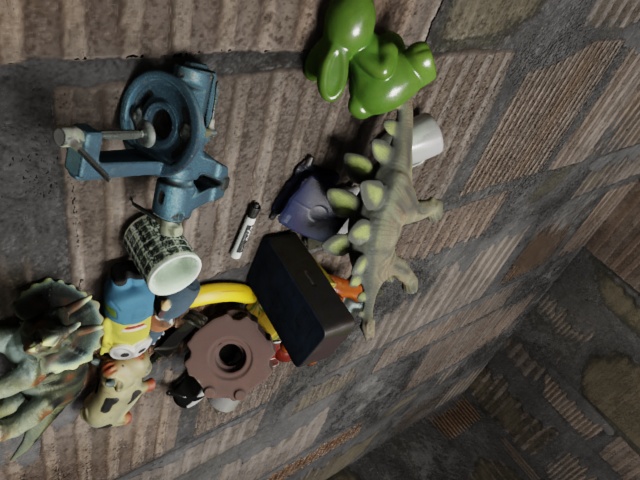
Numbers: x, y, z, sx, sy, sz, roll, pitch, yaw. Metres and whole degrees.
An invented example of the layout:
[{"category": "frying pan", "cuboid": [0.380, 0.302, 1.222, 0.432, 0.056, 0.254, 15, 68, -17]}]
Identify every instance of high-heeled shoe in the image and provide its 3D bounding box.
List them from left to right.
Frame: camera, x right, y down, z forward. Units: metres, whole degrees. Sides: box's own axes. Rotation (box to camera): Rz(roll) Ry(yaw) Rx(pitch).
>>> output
[{"category": "high-heeled shoe", "cuboid": [-0.225, 0.270, 1.153, 0.249, 0.086, 0.145, -40, 158, 2]}]

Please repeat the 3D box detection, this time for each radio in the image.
[{"category": "radio", "cuboid": [-0.043, 0.109, 0.987, 0.073, 0.230, 0.131, -8, 141, -37]}]

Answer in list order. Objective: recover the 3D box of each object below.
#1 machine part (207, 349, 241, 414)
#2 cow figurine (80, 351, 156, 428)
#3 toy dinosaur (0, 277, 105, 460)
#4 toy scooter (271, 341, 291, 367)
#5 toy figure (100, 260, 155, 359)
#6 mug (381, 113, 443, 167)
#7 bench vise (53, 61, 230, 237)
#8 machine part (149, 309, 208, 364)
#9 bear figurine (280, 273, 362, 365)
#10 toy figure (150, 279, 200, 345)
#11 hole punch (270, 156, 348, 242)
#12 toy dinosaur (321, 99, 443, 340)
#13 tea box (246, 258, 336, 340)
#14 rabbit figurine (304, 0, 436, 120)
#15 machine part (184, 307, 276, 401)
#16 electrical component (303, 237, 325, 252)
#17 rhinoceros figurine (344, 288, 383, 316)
[{"category": "machine part", "cuboid": [-0.180, 0.295, 1.171, 0.079, 0.079, 0.243, -1, 135, -48]}, {"category": "cow figurine", "cuboid": [-0.371, 0.265, 0.976, 0.195, 0.086, 0.127, -52, 155, 21]}, {"category": "toy dinosaur", "cuboid": [-0.416, 0.200, 0.811, 0.192, 0.131, 0.404, -19, 150, -31]}, {"category": "toy scooter", "cuboid": [-0.114, 0.242, 1.241, 0.184, 0.075, 0.135, -16, 143, -28]}, {"category": "toy figure", "cuboid": [-0.301, 0.109, 0.846, 0.082, 0.089, 0.180, 4, 124, -13]}, {"category": "mug", "cuboid": [0.162, -0.173, 1.002, 0.107, 0.081, 0.109, -22, 153, -9]}, {"category": "bench vise", "cuboid": [-0.200, -0.099, 0.621, 0.240, 0.129, 0.223, -22, 142, -61]}, {"category": "machine part", "cuboid": [-0.259, 0.173, 0.982, 0.139, 0.039, 0.084, -41, 179, 33]}, {"category": "bear figurine", "cuboid": [0.002, 0.169, 1.174, 0.132, 0.120, 0.195, 19, 84, -47]}, {"category": "toy figure", "cuboid": [-0.265, 0.122, 0.927, 0.154, 0.058, 0.064, -46, 144, 20]}, {"category": "hole punch", "cuboid": [-0.008, -0.062, 0.942, 0.115, 0.092, 0.142, 6, 131, -47]}, {"category": "toy dinosaur", "cuboid": [0.110, -0.061, 0.901, 0.198, 0.105, 0.471, 8, 94, -43]}, {"category": "tea box", "cuboid": [-0.061, 0.115, 1.107, 0.169, 0.098, 0.068, -50, 149, 13]}, {"category": "rabbit figurine", "cuboid": [0.052, -0.264, 0.747, 0.159, 0.121, 0.170, -36, 132, 6]}, {"category": "machine part", "cuboid": [-0.174, 0.221, 1.042, 0.179, 0.179, 0.056, -38, -171, -3]}, {"category": "electrical component", "cuboid": [-0.002, -0.003, 1.075, 0.063, 0.021, 0.094, -13, 145, -9]}, {"category": "rhinoceros figurine", "cuboid": [0.071, 0.161, 1.340, 0.112, 0.073, 0.190, 7, 126, -54]}]
